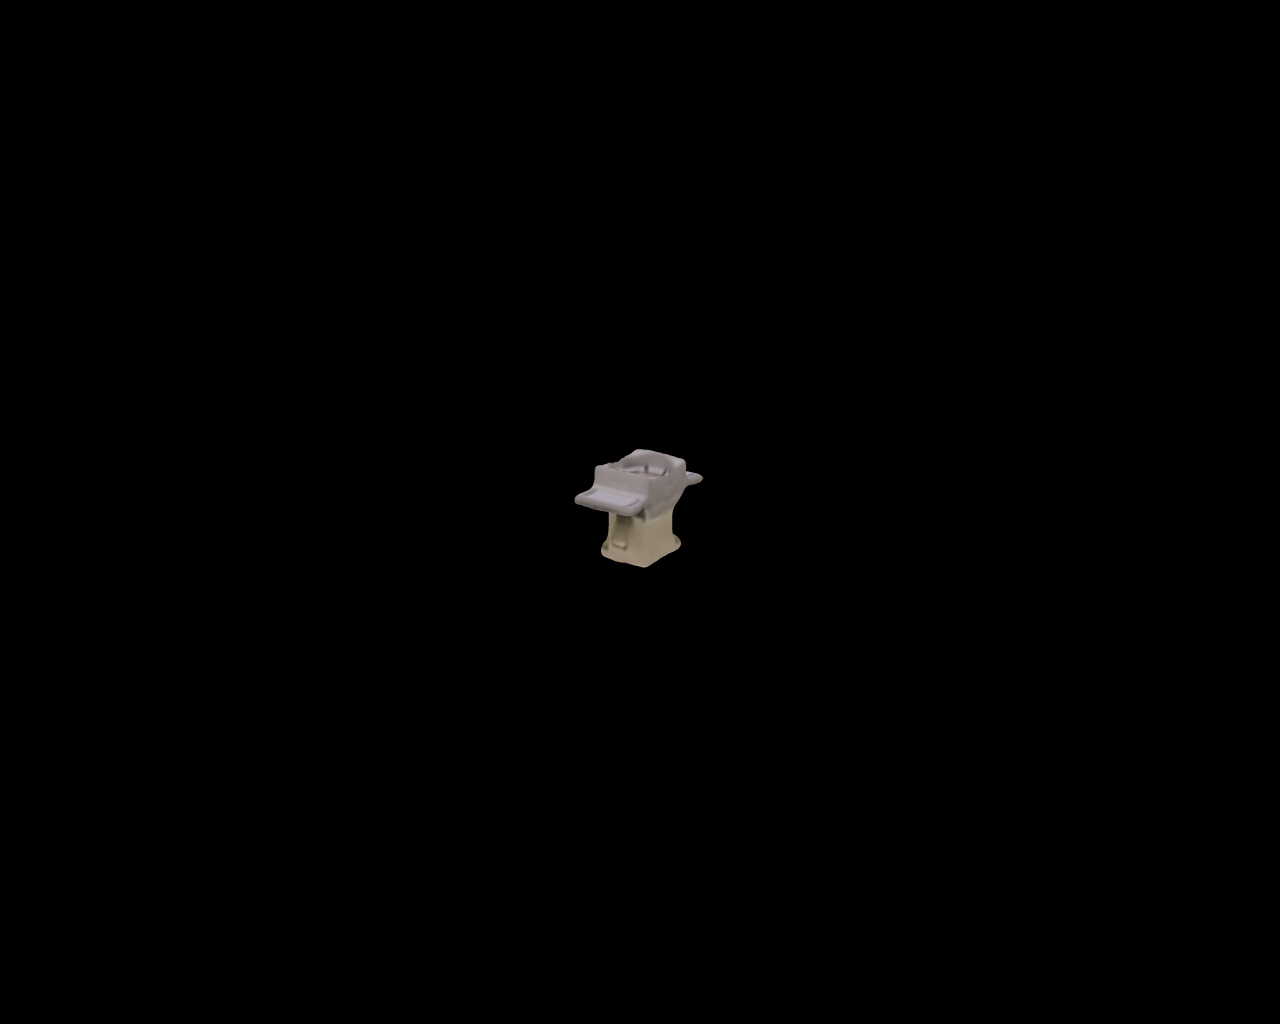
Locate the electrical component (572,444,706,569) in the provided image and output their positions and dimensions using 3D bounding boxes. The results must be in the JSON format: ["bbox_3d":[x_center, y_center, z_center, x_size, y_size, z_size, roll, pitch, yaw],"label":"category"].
[{"bbox_3d":[0.001,-0.003,0.650,0.042,0.063,0.081,14,24,33],"label":"electrical component"}]
